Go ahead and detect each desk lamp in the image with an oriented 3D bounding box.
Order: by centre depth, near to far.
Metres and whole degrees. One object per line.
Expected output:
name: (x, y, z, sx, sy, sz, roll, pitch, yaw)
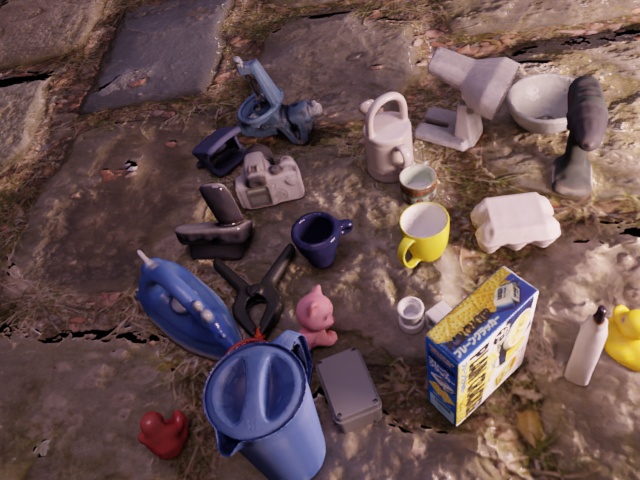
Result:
desk lamp: (0.299, -0.292, 1.186, 0.202, 0.214, 0.118, 20, 58, 25)

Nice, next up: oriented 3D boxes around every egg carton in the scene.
egg carton: (0.358, -0.031, 1.057, 0.150, 0.069, 0.107, -8, 50, 6)

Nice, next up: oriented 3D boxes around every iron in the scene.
iron: (-0.233, 0.113, 1.017, 0.257, 0.142, 0.119, 32, 64, 31)

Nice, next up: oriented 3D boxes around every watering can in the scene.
watering can: (0.133, -0.222, 1.177, 0.172, 0.194, 0.101, 32, 64, 31)

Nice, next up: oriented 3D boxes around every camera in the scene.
camera: (-0.116, -0.153, 1.234, 0.143, 0.101, 0.136, -12, 50, 3)

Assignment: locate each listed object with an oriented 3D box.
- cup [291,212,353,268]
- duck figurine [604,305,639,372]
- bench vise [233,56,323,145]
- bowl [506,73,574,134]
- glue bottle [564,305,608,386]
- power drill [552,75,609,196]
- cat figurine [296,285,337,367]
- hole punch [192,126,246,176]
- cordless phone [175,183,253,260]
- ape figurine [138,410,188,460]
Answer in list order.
cup: (0.010, 0.004, 1.085, 0.118, 0.095, 0.091, -16, 50, -1)
duck figurine: (0.485, 0.145, 0.877, 0.077, 0.086, 0.104, -27, 51, -10)
bench vise: (-0.103, -0.325, 1.292, 0.207, 0.220, 0.121, -9, 50, 5)
bowl: (0.483, -0.279, 1.227, 0.167, 0.075, 0.167, -6, 51, 7)
glue bottle: (0.397, 0.145, 0.839, 0.037, 0.173, 0.078, 19, 58, 25)
power drill: (0.485, -0.185, 1.064, 0.075, 0.209, 0.230, 5, 53, 16)
cat figurine: (-0.020, 0.144, 0.963, 0.067, 0.118, 0.128, 27, 61, 29)
hole punch: (-0.236, -0.216, 1.316, 0.100, 0.091, 0.109, 30, 63, 30)
cordless phone: (-0.219, -0.048, 1.116, 0.147, 0.185, 0.094, -6, 51, 8)
ape figurine: (-0.252, 0.300, 0.903, 0.078, 0.092, 0.076, -14, 50, 0)
